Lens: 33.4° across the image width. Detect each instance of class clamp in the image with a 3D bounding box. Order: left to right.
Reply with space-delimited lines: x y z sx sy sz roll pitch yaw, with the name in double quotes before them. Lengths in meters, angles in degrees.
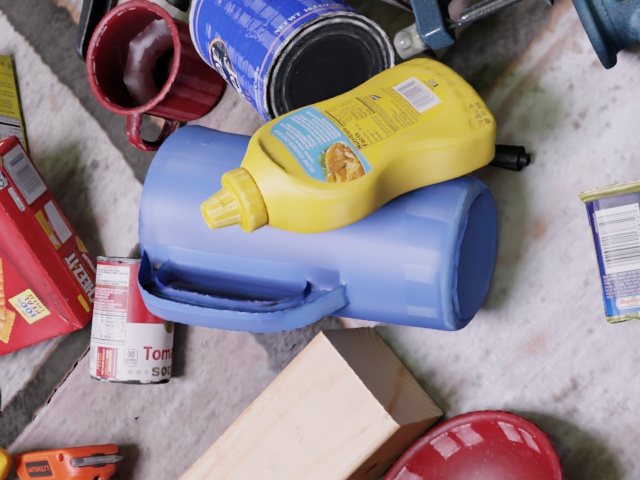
"clamp" -0.187 -0.243 0.941 0.120 0.039 0.171 -29 69 18

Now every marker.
"marker" 0.096 -0.067 0.788 0.121 0.020 0.020 11 92 28

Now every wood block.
"wood block" -0.020 0.168 0.796 0.206 0.090 0.090 -47 68 17

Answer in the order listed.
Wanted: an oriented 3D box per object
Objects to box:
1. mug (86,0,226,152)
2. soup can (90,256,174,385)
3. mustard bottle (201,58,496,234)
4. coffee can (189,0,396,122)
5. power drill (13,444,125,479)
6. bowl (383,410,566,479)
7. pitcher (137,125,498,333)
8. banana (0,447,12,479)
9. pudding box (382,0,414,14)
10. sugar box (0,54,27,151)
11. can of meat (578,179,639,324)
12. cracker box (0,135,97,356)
"mug" -0.132 -0.131 0.879 0.093 0.081 0.117 7 90 28
"soup can" -0.154 0.066 0.887 0.069 0.068 0.102 3 89 28
"mustard bottle" 0.012 -0.053 0.691 0.191 0.058 0.096 -25 49 -18
"coffee can" -0.023 -0.142 0.783 0.103 0.102 0.140 -57 41 13
"power drill" -0.216 0.271 0.903 0.185 0.057 0.187 -18 76 43
"bowl" 0.107 0.198 0.721 0.162 0.055 0.162 -30 35 24
"pitcher" -0.005 0.001 0.772 0.243 0.144 0.149 9 87 25
"banana" -0.323 0.232 0.952 0.037 0.069 0.198 36 116 -20
"pudding box" 0.027 -0.209 0.795 0.114 0.089 0.039 31 103 25
"sugar box" -0.321 -0.079 0.998 0.093 0.048 0.176 -15 83 26
"can of meat" 0.207 0.008 0.679 0.058 0.102 0.084 -11 84 27
"cracker box" -0.315 0.024 0.934 0.214 0.072 0.164 -19 111 25
